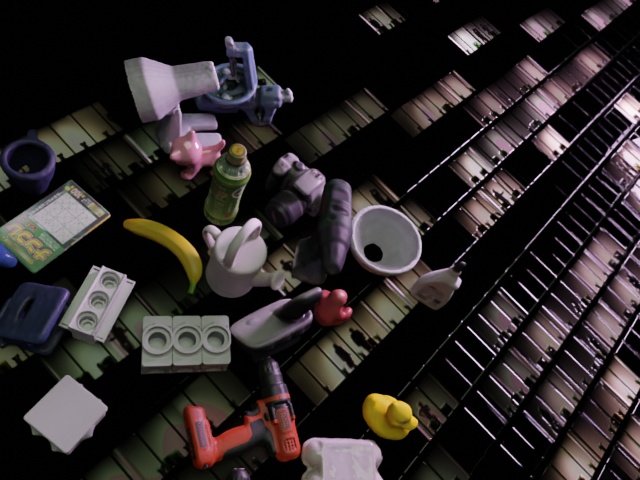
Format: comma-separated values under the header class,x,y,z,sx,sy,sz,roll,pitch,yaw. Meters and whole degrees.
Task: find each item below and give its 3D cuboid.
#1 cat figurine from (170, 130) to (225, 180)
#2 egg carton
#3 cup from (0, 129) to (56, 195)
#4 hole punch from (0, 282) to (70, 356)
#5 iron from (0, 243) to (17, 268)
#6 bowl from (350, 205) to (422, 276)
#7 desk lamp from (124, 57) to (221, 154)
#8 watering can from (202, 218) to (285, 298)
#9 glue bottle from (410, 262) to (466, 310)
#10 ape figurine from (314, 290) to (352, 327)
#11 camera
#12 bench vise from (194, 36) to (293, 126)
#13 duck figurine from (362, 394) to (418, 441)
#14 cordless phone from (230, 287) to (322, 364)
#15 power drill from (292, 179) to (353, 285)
class,x,y,z,sx,sy,sz,roll,pitch,yaw
cat figurine,-0.255,-0.182,1.185,0.128,0.117,0.067,-14,68,-26
egg carton,0.039,0.403,0.998,0.150,0.069,0.107,7,60,-16
cup,-0.539,-0.138,1.071,0.092,0.095,0.117,2,62,-19
hole punch,-0.477,0.127,0.949,0.101,0.091,0.109,20,57,-8
iron,-0.641,-0.018,0.939,0.258,0.141,0.119,33,56,0
bowl,0.131,0.013,1.244,0.168,0.074,0.167,9,60,-15
desk lamp,-0.293,-0.279,1.168,0.204,0.213,0.118,-8,65,-24
watering can,-0.143,0.029,1.064,0.173,0.194,0.101,20,57,-8
glue bottle,0.256,0.087,1.190,0.078,0.173,0.037,34,56,1
ape figurine,0.028,0.128,1.133,0.076,0.092,0.077,-30,75,-30
camera,-0.063,-0.101,1.221,0.143,0.100,0.137,43,57,6
bench vise,-0.160,-0.357,1.256,0.208,0.219,0.121,-11,67,-25
duck figurine,0.135,0.323,1.067,0.104,0.086,0.078,36,57,2
cordless phone,-0.075,0.139,1.033,0.148,0.185,0.094,-28,74,-30
power drill,0.010,0.004,1.125,0.076,0.208,0.229,15,58,-12
